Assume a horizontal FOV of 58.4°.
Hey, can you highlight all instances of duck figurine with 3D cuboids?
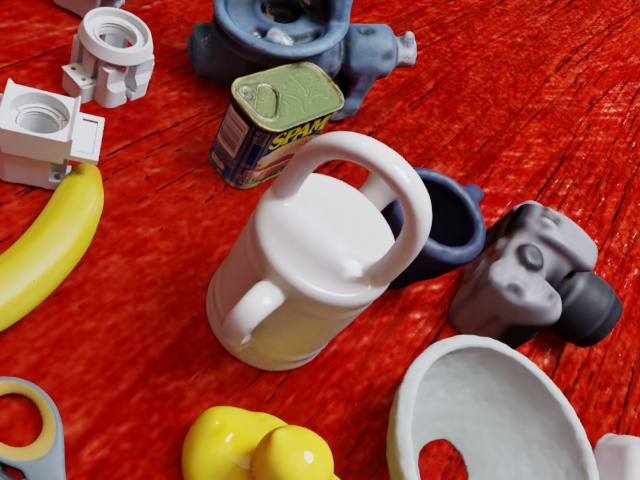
[{"bbox_3d":[-0.028,0.135,0.340,0.104,0.086,0.078,39,48,-1],"label":"duck figurine"}]

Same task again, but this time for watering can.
[{"bbox_3d":[0.002,0.000,0.378,0.101,0.193,0.173,27,49,-11],"label":"watering can"}]

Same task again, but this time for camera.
[{"bbox_3d":[0.212,0.044,0.529,0.137,0.100,0.143,38,48,-1],"label":"camera"}]

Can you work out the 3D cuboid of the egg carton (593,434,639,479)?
[{"bbox_3d":[0.246,0.230,0.441,0.107,0.069,0.150,38,48,-1],"label":"egg carton"}]

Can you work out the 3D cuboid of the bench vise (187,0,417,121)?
[{"bbox_3d":[0.004,-0.219,0.513,0.208,0.219,0.121,-11,65,-35],"label":"bench vise"}]

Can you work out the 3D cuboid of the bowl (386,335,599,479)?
[{"bbox_3d":[0.110,0.158,0.410,0.168,0.074,0.167,15,53,-20],"label":"bowl"}]

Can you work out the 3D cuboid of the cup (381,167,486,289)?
[{"bbox_3d":[0.086,-0.005,0.496,0.118,0.094,0.091,-29,76,-40],"label":"cup"}]
